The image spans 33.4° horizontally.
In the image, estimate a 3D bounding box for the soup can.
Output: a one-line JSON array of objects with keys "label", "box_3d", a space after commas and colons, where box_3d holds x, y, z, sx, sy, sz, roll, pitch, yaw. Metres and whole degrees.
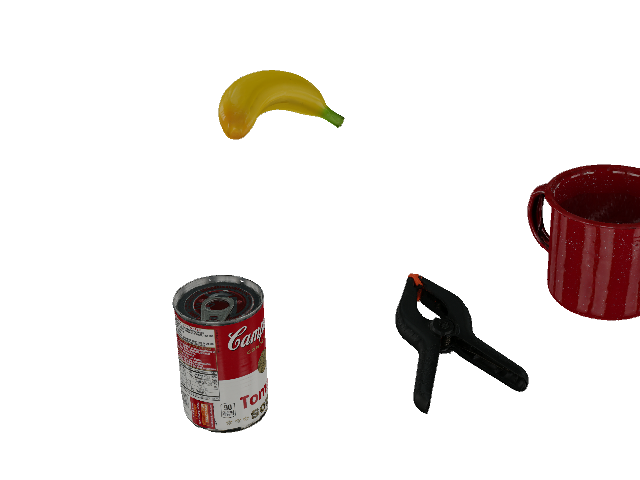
[{"label": "soup can", "box_3d": [-0.075, 0.087, 0.815, 0.068, 0.102, 0.068, -1, 28, 0]}]

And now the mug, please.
[{"label": "mug", "box_3d": [0.195, -0.001, 0.761, 0.093, 0.081, 0.117, -27, 37, -35]}]

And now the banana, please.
[{"label": "banana", "box_3d": [-0.045, -0.127, 0.970, 0.070, 0.037, 0.197, 36, 25, 19]}]

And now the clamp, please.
[{"label": "clamp", "box_3d": [0.136, 0.101, 1.088, 0.120, 0.171, 0.039, 1, -45, -16]}]
